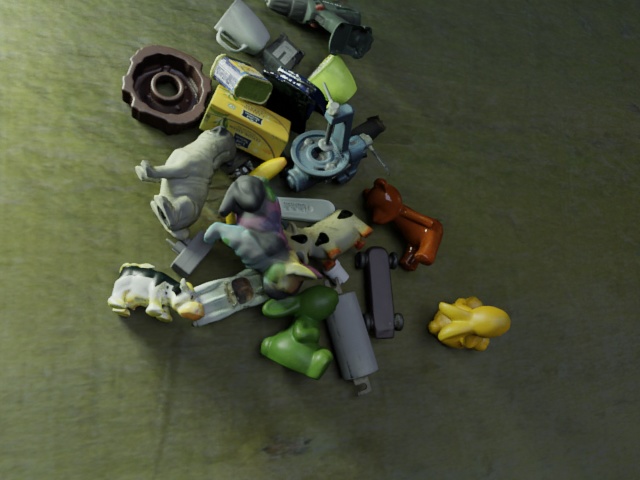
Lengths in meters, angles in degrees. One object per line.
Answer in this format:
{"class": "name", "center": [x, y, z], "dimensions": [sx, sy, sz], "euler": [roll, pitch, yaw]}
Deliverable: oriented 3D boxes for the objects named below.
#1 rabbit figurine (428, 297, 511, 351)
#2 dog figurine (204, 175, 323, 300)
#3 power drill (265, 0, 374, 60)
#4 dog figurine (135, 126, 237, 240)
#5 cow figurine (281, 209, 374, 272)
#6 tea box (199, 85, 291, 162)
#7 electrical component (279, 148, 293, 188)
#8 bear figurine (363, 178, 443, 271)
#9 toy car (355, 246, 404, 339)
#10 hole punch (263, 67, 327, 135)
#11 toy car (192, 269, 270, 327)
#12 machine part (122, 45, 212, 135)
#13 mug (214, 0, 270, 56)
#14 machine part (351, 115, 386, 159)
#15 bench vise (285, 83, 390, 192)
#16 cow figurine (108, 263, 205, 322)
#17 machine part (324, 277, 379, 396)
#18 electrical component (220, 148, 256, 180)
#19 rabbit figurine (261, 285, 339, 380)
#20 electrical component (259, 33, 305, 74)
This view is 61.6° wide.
{"class": "rabbit figurine", "center": [0.325, 0.174, 1.163], "dimensions": [0.162, 0.173, 0.122], "euler": [11, 76, -25]}
{"class": "dog figurine", "center": [-0.085, 0.001, 0.995], "dimensions": [0.219, 0.108, 0.191], "euler": [28, 90, 6]}
{"class": "power drill", "center": [0.011, -0.487, 1.214], "dimensions": [0.232, 0.085, 0.207], "euler": [-2, 35, -32]}
{"class": "dog figurine", "center": [-0.224, -0.110, 1.013], "dimensions": [0.190, 0.121, 0.172], "euler": [-25, 111, -24]}
{"class": "cow figurine", "center": [-0.002, -0.003, 1.100], "dimensions": [0.195, 0.085, 0.127], "euler": [-31, 66, -29]}
{"class": "tea box", "center": [-0.150, -0.235, 1.100], "dimensions": [0.169, 0.068, 0.098], "euler": [24, 34, -18]}
{"class": "electrical component", "center": [-0.059, -0.159, 1.166], "dimensions": [0.063, 0.021, 0.094], "euler": [-7, 79, -26]}
{"class": "bear figurine", "center": [0.171, -0.037, 1.182], "dimensions": [0.196, 0.120, 0.132], "euler": [32, 70, -11]}
{"class": "toy car", "center": [0.127, 0.112, 1.158], "dimensions": [0.089, 0.053, 0.202], "euler": [0, 74, -15]}
{"class": "hole punch", "center": [-0.047, -0.306, 1.147], "dimensions": [0.142, 0.115, 0.092], "euler": [37, 58, 19]}
{"class": "toy car", "center": [-0.165, 0.103, 1.031], "dimensions": [0.202, 0.056, 0.073], "euler": [-19, 85, -27]}
{"class": "machine part", "center": [-0.307, -0.300, 1.077], "dimensions": [0.179, 0.056, 0.179], "euler": [6, 73, -21]}
{"class": "mug", "center": [-0.167, -0.447, 1.164], "dimensions": [0.107, 0.081, 0.109], "euler": [35, 60, -21]}
{"class": "machine part", "center": [0.096, -0.236, 1.247], "dimensions": [0.084, 0.039, 0.139], "euler": [44, 66, 1]}
{"class": "bench vise", "center": [0.033, -0.193, 1.089], "dimensions": [0.224, 0.240, 0.129], "euler": [-20, 63, -18]}
{"class": "cow figurine", "center": [-0.282, 0.093, 0.956], "dimensions": [0.167, 0.068, 0.098], "euler": [7, 65, 1]}
{"class": "machine part", "center": [0.060, 0.193, 1.094], "dimensions": [0.079, 0.079, 0.243], "euler": [-14, 81, -26]}
{"class": "electrical component", "center": [-0.181, -0.165, 1.101], "dimensions": [0.078, 0.045, 0.102], "euler": [-35, 92, -25]}
{"class": "rabbit figurine", "center": [-0.032, 0.162, 1.044], "dimensions": [0.159, 0.121, 0.170], "euler": [23, 82, 6]}
{"class": "electrical component", "center": [-0.097, -0.396, 1.198], "dimensions": [0.075, 0.048, 0.119], "euler": [43, 62, -7]}
